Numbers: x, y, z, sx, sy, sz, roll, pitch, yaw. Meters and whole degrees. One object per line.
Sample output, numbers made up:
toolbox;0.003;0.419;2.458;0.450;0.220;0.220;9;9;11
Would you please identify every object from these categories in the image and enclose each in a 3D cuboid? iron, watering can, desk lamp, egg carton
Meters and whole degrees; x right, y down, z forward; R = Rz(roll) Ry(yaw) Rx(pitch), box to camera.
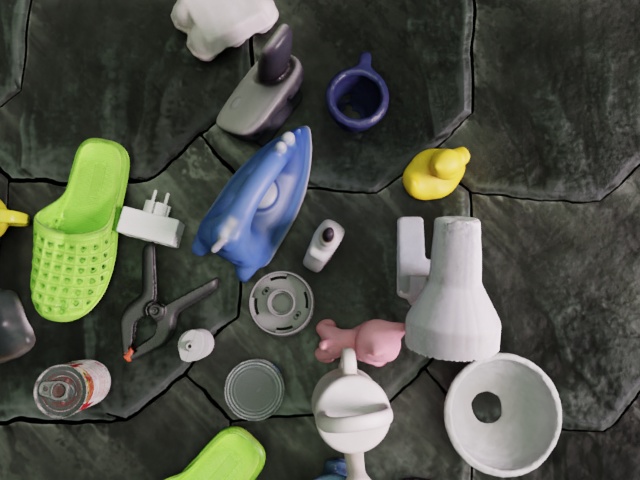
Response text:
iron;-0.082;-0.074;0.810;0.118;0.141;0.258;29;82;1
watering can;0.045;0.234;0.752;0.101;0.194;0.173;-25;85;-5
desk lamp;0.164;0.054;0.770;0.118;0.213;0.203;0;83;-3
egg carton;-0.146;-0.345;0.876;0.150;0.069;0.107;-31;85;-6

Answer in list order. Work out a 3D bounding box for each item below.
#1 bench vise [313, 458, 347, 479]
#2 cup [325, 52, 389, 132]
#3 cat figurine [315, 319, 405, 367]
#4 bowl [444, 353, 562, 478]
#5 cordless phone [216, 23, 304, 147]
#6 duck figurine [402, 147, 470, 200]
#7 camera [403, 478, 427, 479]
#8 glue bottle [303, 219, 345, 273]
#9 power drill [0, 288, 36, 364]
bench vise;0.019;0.402;0.717;0.121;0.219;0.207;0;83;-3
cup;0.054;-0.212;0.857;0.091;0.095;0.118;11;83;-1
cat figurine;0.057;0.144;0.802;0.128;0.117;0.067;-1;83;-3
bowl;0.251;0.245;0.821;0.167;0.074;0.167;0;83;-3
cordless phone;-0.086;-0.220;0.806;0.094;0.185;0.148;31;83;2
duck figurine;0.176;-0.106;0.855;0.104;0.086;0.077;-28;85;-6
camera;0.151;0.407;0.783;0.143;0.100;0.137;8;83;-2
glue bottle;0.007;0.003;0.789;0.037;0.173;0.078;29;83;1
power drill;-0.455;0.117;0.734;0.075;0.208;0.229;-26;85;-5
